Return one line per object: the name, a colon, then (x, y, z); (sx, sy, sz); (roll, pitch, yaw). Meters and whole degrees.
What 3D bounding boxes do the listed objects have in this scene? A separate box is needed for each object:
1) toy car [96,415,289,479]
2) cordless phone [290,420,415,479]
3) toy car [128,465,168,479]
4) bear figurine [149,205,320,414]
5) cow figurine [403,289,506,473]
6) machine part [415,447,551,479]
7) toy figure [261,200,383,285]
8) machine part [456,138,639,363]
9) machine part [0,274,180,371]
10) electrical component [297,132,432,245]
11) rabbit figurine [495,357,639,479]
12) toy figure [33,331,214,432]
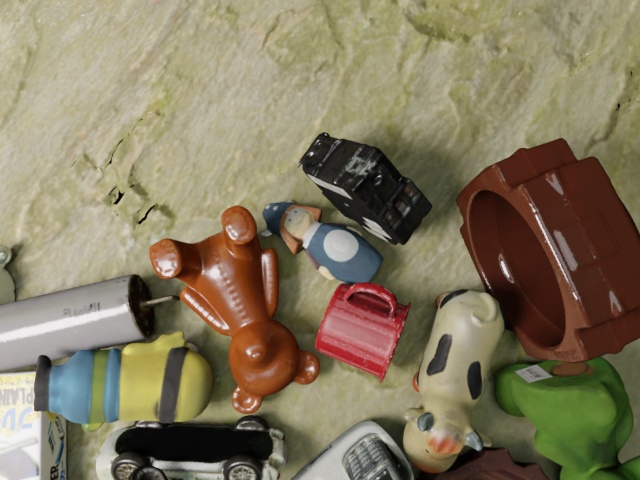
toy car: (-0.135, 0.231, 0.579); (0.202, 0.073, 0.056); (1, 113, 1)
cordless phone: (0.031, 0.262, 0.518); (0.146, 0.184, 0.089); (-39, 87, -5)
toy car: (-0.124, 0.289, 0.536); (0.202, 0.053, 0.089); (28, 115, -7)
bear figurine: (-0.085, 0.082, 0.580); (0.120, 0.132, 0.196); (-23, 75, -2)
cow figurine: (0.141, 0.144, 0.561); (0.086, 0.127, 0.195); (20, 78, 8)
machine part: (0.174, 0.307, 0.556); (0.179, 0.056, 0.179); (3, 72, -8)
toy figure: (-0.001, -0.002, 0.628); (0.154, 0.057, 0.064); (32, 44, 8)
machine part: (0.229, 0.014, 0.544); (0.087, 0.201, 0.201); (-22, 81, -6)
machine part: (-0.281, 0.092, 0.606); (0.243, 0.079, 0.079); (-12, 81, 0)
electrical component: (0.054, -0.052, 0.594); (0.058, 0.134, 0.115); (-52, 40, -4)
rabbit figurine: (0.284, 0.210, 0.550); (0.121, 0.159, 0.170); (-19, 96, -12)
toy figure: (-0.206, 0.157, 0.572); (0.180, 0.082, 0.089); (2, 46, -23)
